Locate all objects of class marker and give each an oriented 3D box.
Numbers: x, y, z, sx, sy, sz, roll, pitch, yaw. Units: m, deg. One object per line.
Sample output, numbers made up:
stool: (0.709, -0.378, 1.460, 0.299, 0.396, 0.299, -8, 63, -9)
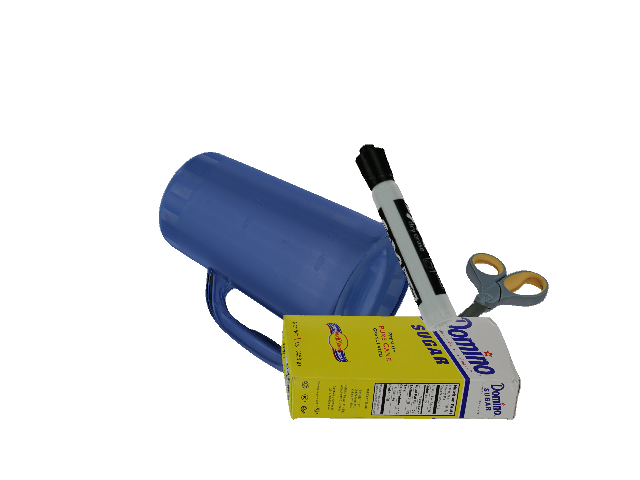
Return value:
marker: (0.049, -0.004, 0.629, 0.020, 0.121, 0.020, -19, -21, -8)

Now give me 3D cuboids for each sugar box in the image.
sugar box: (0.060, 0.098, 0.841, 0.176, 0.048, 0.093, -1, 29, -6)

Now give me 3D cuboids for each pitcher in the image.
pitcher: (-0.045, 0.013, 1.041, 0.243, 0.145, 0.149, 27, 29, 28)

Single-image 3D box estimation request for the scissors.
scissors: (0.154, 0.050, 1.071, 0.201, 0.016, 0.096, -11, 37, -44)
